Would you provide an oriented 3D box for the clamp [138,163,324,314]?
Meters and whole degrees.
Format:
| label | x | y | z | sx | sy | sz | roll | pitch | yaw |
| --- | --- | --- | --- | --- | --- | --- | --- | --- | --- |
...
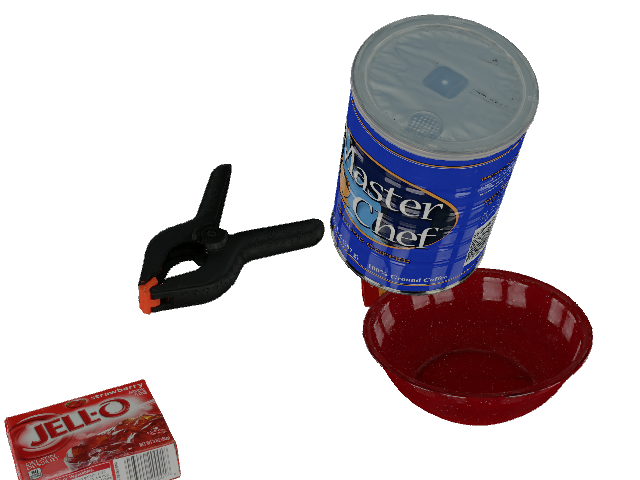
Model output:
| label | x | y | z | sx | sy | sz | roll | pitch | yaw |
| --- | --- | --- | --- | --- | --- | --- | --- | --- | --- |
| clamp | -0.095 | -0.003 | 0.899 | 0.171 | 0.039 | 0.120 | -30 | 50 | -32 |

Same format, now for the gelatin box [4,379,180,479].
| label | x | y | z | sx | sy | sz | roll | pitch | yaw |
| --- | --- | --- | --- | --- | --- | --- | --- | --- | --- |
| gelatin box | -0.135 | 0.121 | 0.629 | 0.089 | 0.030 | 0.073 | -13 | 27 | -19 |

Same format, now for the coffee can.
| label | x | y | z | sx | sy | sz | roll | pitch | yaw |
| --- | --- | --- | --- | --- | --- | --- | --- | --- | --- |
| coffee can | 0.062 | -0.047 | 0.633 | 0.102 | 0.103 | 0.140 | 0 | -35 | -5 |

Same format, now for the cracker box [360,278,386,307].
| label | x | y | z | sx | sy | sz | roll | pitch | yaw |
| --- | --- | --- | --- | --- | --- | --- | --- | --- | --- |
| cracker box | 0.104 | -0.038 | 1.168 | 0.072 | 0.164 | 0.213 | 2 | 20 | 24 |

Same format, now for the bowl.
| label | x | y | z | sx | sy | sz | roll | pitch | yaw |
| --- | --- | --- | --- | --- | --- | --- | --- | --- | --- |
| bowl | 0.111 | 0.083 | 0.769 | 0.162 | 0.055 | 0.162 | -2 | 30 | 1 |
